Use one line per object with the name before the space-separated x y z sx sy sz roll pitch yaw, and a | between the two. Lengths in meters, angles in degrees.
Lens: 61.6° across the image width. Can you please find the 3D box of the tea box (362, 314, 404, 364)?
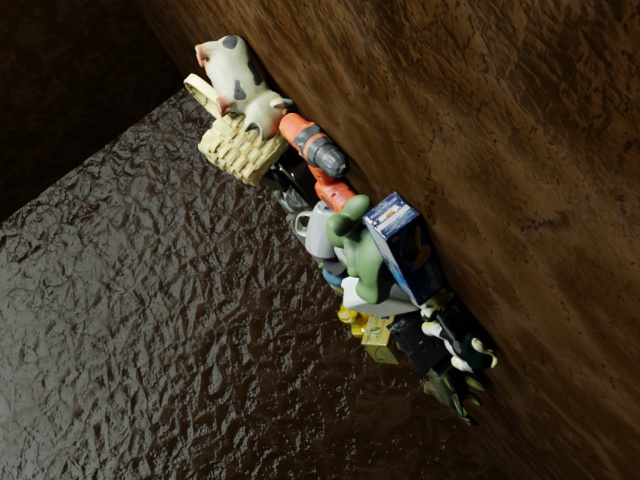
tea box | 0.167 0.202 1.301 0.068 0.169 0.098 -4 141 31

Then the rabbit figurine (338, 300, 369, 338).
rabbit figurine | 0.159 0.181 1.485 0.121 0.173 0.162 54 -140 -19

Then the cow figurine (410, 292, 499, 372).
cow figurine | 0.214 0.139 0.871 0.167 0.068 0.098 49 171 -2

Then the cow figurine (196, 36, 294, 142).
cow figurine | -0.129 -0.267 0.957 0.085 0.127 0.194 -174 60 -84

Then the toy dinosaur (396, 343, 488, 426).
toy dinosaur | 0.266 0.258 1.183 0.470 0.105 0.199 59 167 -21

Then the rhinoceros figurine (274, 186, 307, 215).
rhinoceros figurine | -0.041 -0.104 1.308 0.190 0.073 0.112 -16 100 63

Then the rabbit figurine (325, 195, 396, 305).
rabbit figurine | 0.063 0.004 0.910 0.170 0.121 0.158 36 164 39

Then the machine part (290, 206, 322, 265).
machine part | -0.003 -0.004 1.252 0.079 0.079 0.243 49 178 37

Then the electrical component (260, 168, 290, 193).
electrical component | -0.103 -0.143 1.167 0.078 0.045 0.102 20 165 24

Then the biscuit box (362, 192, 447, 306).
biscuit box | 0.131 0.020 0.798 0.059 0.063 0.202 48 175 40

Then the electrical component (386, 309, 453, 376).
electrical component | 0.212 0.189 1.030 0.134 0.115 0.058 53 -179 -10

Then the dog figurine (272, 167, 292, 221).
dog figurine | -0.073 -0.161 1.475 0.172 0.121 0.190 141 105 -83

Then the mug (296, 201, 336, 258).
mug | 0.003 -0.032 1.112 0.110 0.081 0.107 23 132 19

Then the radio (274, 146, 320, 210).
radio | -0.052 -0.165 1.180 0.230 0.073 0.131 47 175 46

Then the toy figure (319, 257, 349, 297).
toy figure | 0.049 0.075 1.209 0.082 0.089 0.180 56 -174 20

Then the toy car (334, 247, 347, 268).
toy car | 0.082 0.013 1.044 0.161 0.103 0.109 54 177 2
